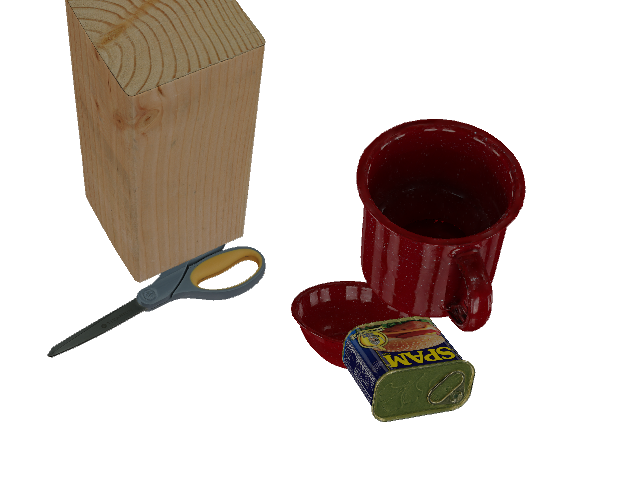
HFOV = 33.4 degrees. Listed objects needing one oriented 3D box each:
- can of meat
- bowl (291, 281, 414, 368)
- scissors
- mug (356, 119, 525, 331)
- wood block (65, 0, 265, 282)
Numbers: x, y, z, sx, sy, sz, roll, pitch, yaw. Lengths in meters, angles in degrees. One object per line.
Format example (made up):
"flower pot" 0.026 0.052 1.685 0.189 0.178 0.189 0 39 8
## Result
"can of meat" 0.080 0.117 1.002 0.102 0.057 0.084 -6 31 -21
"bowl" 0.044 0.107 1.263 0.162 0.055 0.162 4 24 -2
"scissors" -0.146 0.033 0.914 0.201 0.096 0.016 -16 -34 -20
"mug" 0.069 0.000 0.609 0.093 0.117 0.081 -15 -36 -13
"wood block" -0.103 -0.074 0.699 0.090 0.090 0.206 -24 -26 -21
